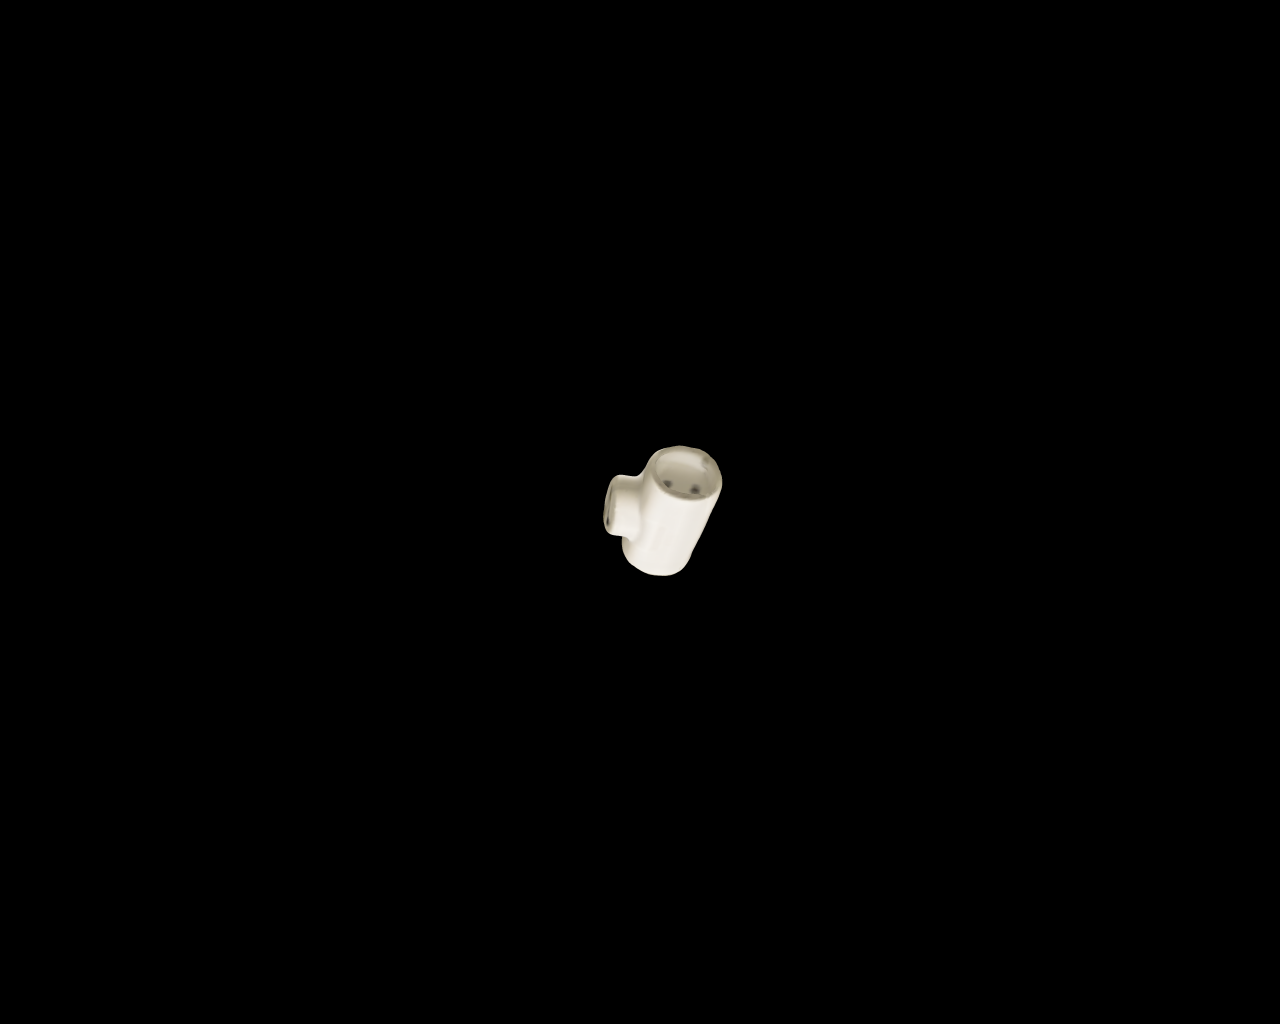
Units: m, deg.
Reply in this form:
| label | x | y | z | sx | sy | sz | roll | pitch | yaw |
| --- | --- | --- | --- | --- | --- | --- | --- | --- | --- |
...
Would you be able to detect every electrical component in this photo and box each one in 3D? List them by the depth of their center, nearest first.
| label | x | y | z | sx | sy | sz | roll | pitch | yaw |
| --- | --- | --- | --- | --- | --- | --- | --- | --- | --- |
| electrical component | 0.001 | -0.003 | 0.650 | 0.079 | 0.043 | 0.077 | 8 | -39 | -10 |
